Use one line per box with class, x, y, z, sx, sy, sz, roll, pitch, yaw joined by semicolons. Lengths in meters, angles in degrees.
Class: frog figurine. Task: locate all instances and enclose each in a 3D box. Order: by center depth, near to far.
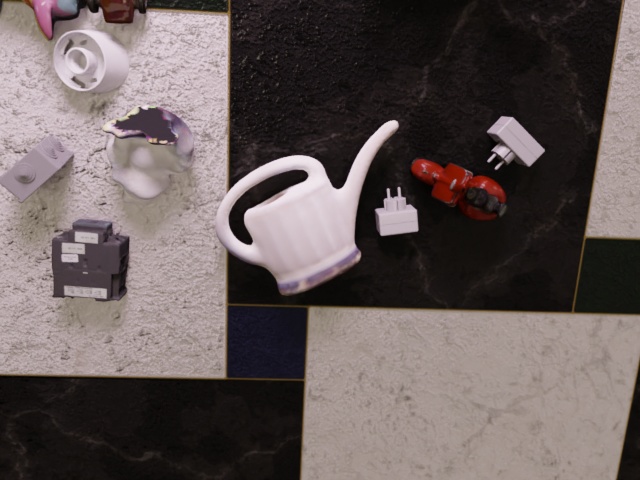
frog figurine;-0.275;-0.133;0.841;0.137;0.126;0.155;-1;140;-11

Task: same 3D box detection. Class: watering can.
watering can;0.003;-0.043;0.856;0.347;0.105;0.222;-24;104;3
